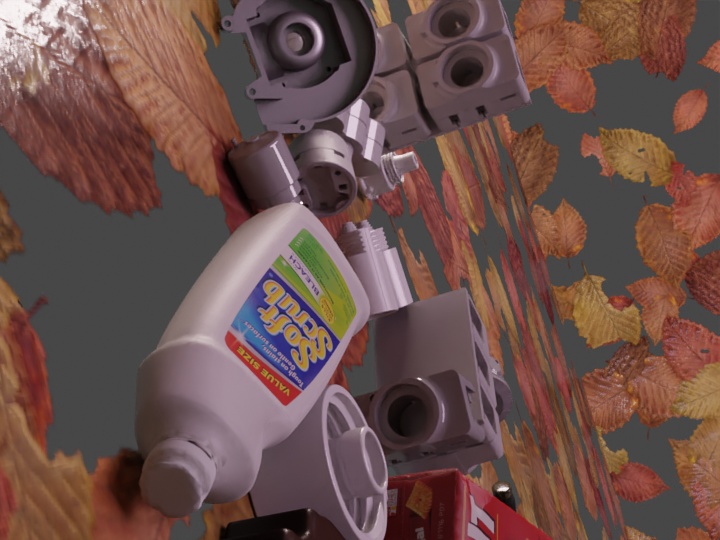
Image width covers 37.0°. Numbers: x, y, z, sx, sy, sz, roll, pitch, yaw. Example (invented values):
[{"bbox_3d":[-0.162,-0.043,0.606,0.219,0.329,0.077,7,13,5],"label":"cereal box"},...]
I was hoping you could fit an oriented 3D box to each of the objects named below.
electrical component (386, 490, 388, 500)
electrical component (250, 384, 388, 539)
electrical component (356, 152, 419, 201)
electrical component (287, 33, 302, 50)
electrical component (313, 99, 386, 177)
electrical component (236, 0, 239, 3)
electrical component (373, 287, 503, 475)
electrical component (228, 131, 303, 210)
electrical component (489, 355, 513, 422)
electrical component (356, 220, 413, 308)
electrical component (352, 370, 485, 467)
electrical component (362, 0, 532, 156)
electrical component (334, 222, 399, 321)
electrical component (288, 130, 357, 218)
[{"bbox_3d":[-0.002,0.152,0.706,0.040,0.040,0.078,53,25,-52],"label":"electrical component"},{"bbox_3d":[-0.018,0.120,0.641,0.108,0.060,0.108,-18,90,-75],"label":"electrical component"},{"bbox_3d":[0.026,-0.098,1.059,0.048,0.062,0.048,-18,90,-76],"label":"electrical component"},{"bbox_3d":[-0.048,-0.184,0.907,0.055,0.055,0.047,45,27,-61],"label":"electrical component"},{"bbox_3d":[-0.023,-0.108,0.914,0.138,0.052,0.073,43,53,-62],"label":"electrical component"},{"bbox_3d":[-0.081,-0.225,0.862,0.046,0.040,0.040,39,36,-74],"label":"electrical component"},{"bbox_3d":[0.065,0.099,0.916,0.150,0.089,0.061,-91,158,-47],"label":"electrical component"},{"bbox_3d":[-0.060,-0.059,0.739,0.040,0.040,0.078,-80,149,-61],"label":"electrical component"},{"bbox_3d":[0.110,0.121,1.080,0.051,0.080,0.080,-96,163,-54],"label":"electrical component"},{"bbox_3d":[0.014,-0.004,0.940,0.043,0.043,0.081,-23,96,-76],"label":"electrical component"},{"bbox_3d":[0.041,0.113,0.811,0.056,0.089,0.050,40,35,-64],"label":"electrical component"},{"bbox_3d":[0.055,-0.183,1.016,0.060,0.186,0.105,44,32,-62],"label":"electrical component"},{"bbox_3d":[0.000,0.000,0.885,0.043,0.043,0.081,12,61,-73],"label":"electrical component"},{"bbox_3d":[-0.032,-0.076,0.839,0.047,0.055,0.055,-98,163,-47],"label":"electrical component"}]
